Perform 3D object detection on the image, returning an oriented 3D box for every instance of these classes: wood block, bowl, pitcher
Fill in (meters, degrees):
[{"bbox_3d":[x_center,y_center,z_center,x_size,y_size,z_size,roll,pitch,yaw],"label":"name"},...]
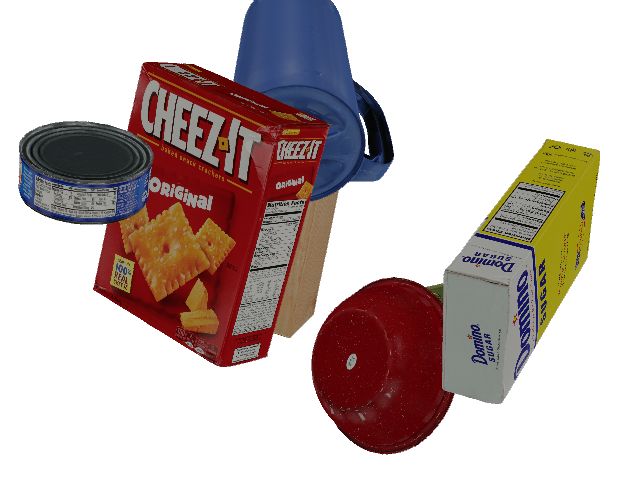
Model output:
[{"bbox_3d":[-0.045,0.003,1.350,0.090,0.206,0.090,17,22,14],"label":"wood block"},{"bbox_3d":[0.044,0.110,0.959,0.162,0.162,0.055,0,-10,43],"label":"bowl"},{"bbox_3d":[-0.018,-0.155,1.077,0.145,0.149,0.243,-16,38,12],"label":"pitcher"}]

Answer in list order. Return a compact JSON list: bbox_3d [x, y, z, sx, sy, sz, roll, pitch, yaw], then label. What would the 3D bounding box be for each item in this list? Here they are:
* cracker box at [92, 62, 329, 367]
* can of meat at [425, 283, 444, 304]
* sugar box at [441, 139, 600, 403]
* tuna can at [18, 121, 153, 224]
[{"bbox_3d":[-0.099,-0.024,0.899,0.164,0.214,0.071,27,22,32],"label":"cracker box"},{"bbox_3d":[0.154,0.104,1.320,0.101,0.084,0.057,-11,30,-25],"label":"can of meat"},{"bbox_3d":[0.131,0.016,0.682,0.048,0.093,0.176,13,37,23],"label":"sugar box"},{"bbox_3d":[-0.154,-0.045,0.699,0.086,0.034,0.086,8,30,-5],"label":"tuna can"}]
